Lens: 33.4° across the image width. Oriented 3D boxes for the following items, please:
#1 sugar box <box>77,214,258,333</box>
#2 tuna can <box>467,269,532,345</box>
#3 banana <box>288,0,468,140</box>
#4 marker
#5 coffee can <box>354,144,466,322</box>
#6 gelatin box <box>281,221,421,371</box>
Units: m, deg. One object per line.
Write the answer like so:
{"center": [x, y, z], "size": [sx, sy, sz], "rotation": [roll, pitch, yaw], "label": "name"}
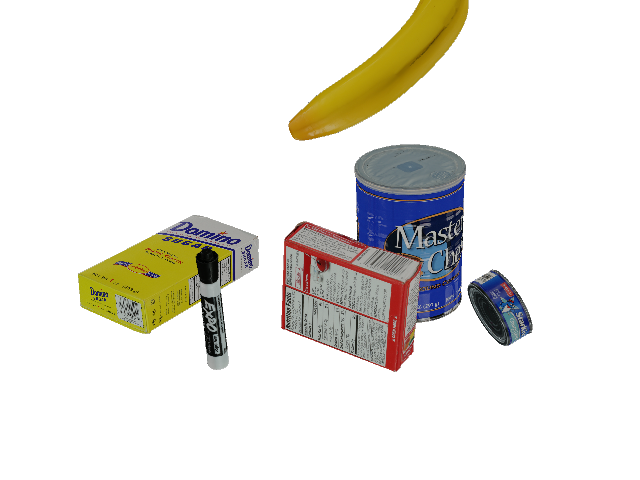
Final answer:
{"center": [-0.153, 0.030, 1.099], "size": [0.093, 0.048, 0.175], "rotation": [19, 34, 30], "label": "sugar box"}
{"center": [0.207, 0.079, 1.238], "size": [0.033, 0.086, 0.086], "rotation": [-29, 5, -9], "label": "tuna can"}
{"center": [0.056, -0.140, 0.794], "size": [0.070, 0.197, 0.037], "rotation": [12, -34, 48], "label": "banana"}
{"center": [-0.092, 0.058, 0.906], "size": [0.020, 0.121, 0.020], "rotation": [-2, 34, 1], "label": "marker"}
{"center": [0.085, -0.008, 1.014], "size": [0.103, 0.140, 0.103], "rotation": [-2, 27, 1], "label": "coffee can"}
{"center": [0.018, 0.036, 0.688], "size": [0.089, 0.073, 0.030], "rotation": [19, 39, 24], "label": "gelatin box"}
